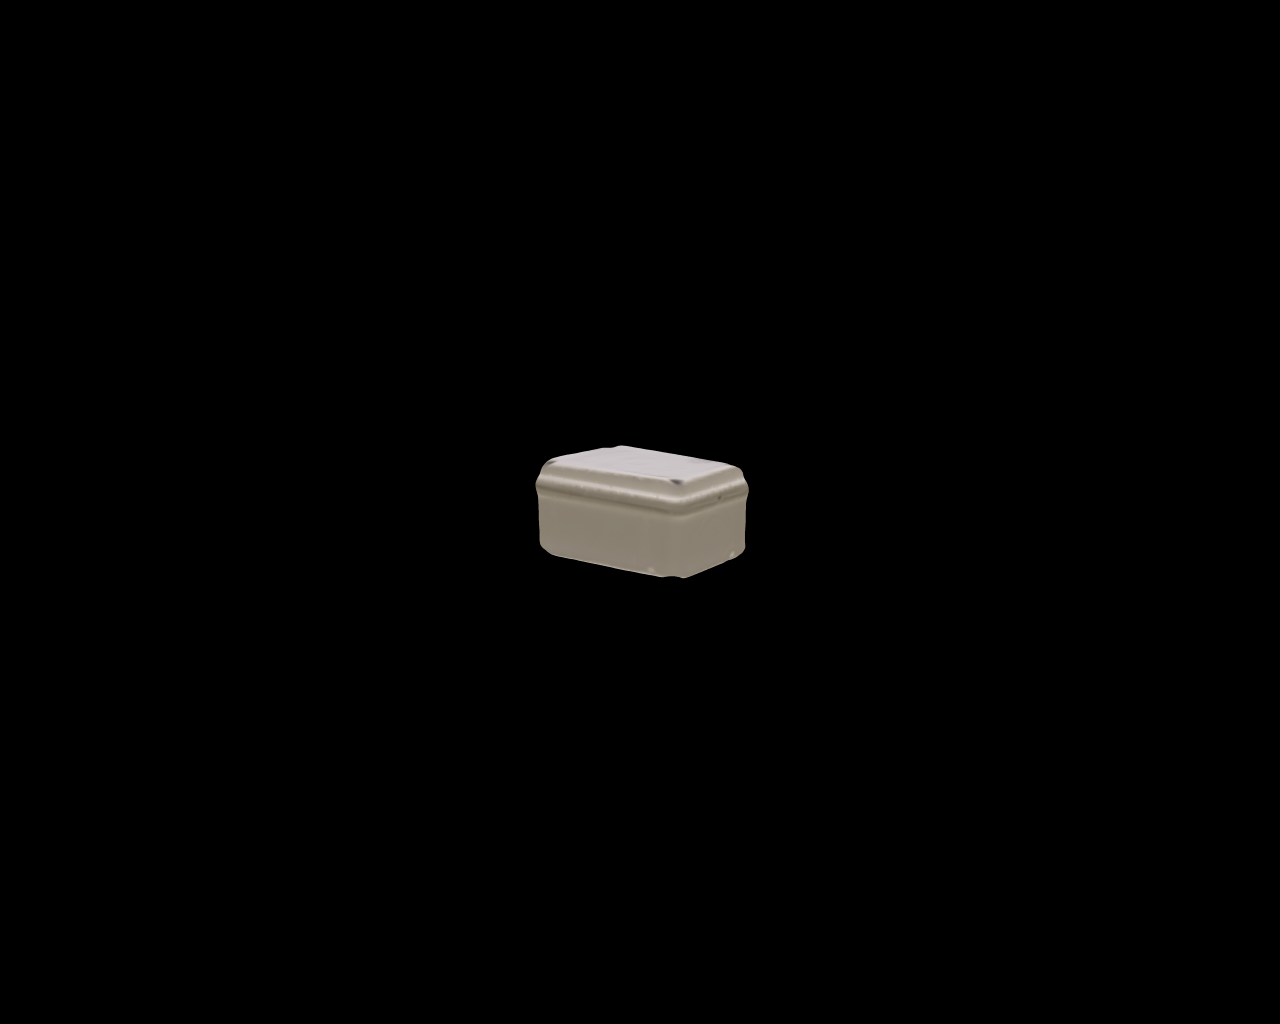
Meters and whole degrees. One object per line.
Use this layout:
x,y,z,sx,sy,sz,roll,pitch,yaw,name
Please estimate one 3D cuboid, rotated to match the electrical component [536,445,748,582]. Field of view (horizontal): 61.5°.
0.001,-0.003,0.650,0.113,0.057,0.078,11,18,37,electrical component
